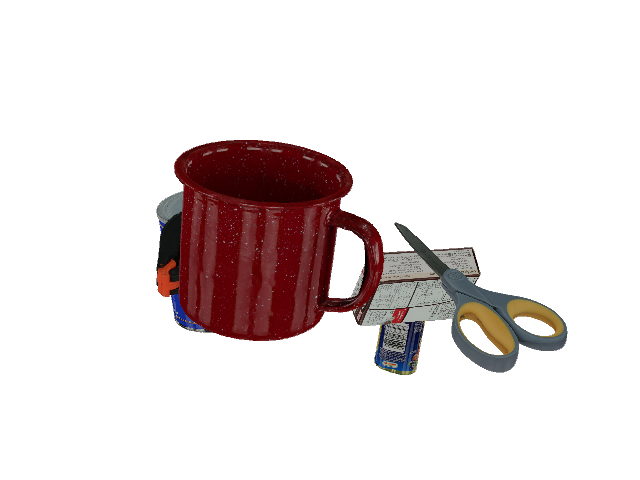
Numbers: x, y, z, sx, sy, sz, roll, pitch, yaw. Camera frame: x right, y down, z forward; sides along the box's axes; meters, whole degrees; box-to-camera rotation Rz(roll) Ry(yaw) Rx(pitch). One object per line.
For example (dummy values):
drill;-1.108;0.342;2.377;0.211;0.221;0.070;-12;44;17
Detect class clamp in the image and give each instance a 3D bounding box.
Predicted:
clamp;-0.084;-0.018;0.904;0.120;0.039;0.171;33;49;31

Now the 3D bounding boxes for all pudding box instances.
pudding box;0.095;0.047;1.079;0.113;0.039;0.090;-5;-33;-16

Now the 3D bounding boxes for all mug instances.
mug;-0.022;0.003;0.564;0.117;0.081;0.093;15;26;17

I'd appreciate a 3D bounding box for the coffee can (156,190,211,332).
coffee can;-0.130;0.021;1.241;0.103;0.140;0.103;-4;25;2

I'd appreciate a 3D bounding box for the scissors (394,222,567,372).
scissors;0.127;0.037;0.847;0.096;0.016;0.202;-1;32;-10

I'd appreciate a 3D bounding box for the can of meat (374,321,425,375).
can of meat;0.100;0.102;1.288;0.057;0.084;0.102;11;25;7
